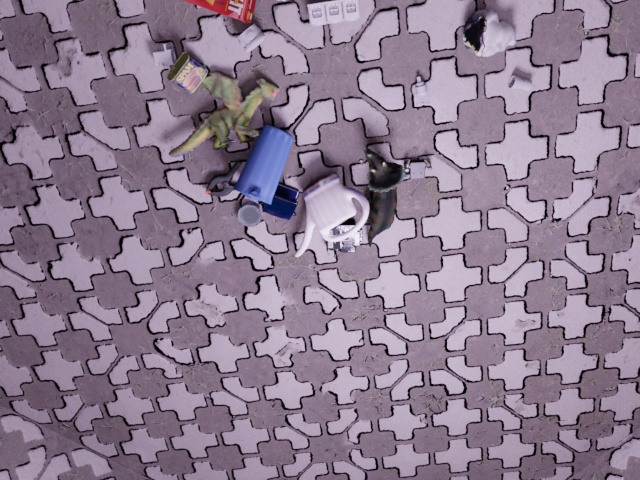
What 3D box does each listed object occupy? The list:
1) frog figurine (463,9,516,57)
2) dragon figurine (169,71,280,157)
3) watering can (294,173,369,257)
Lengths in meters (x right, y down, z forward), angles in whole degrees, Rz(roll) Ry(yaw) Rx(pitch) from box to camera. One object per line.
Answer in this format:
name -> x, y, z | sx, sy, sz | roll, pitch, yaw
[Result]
frog figurine -> 0.518, -0.630, 1.566 | 0.161, 0.123, 0.135 | -21, 109, -29
dragon figurine -> -0.326, -0.422, 1.676 | 0.410, 0.123, 0.241 | -11, 97, 4
watering can -> 0.005, -0.089, 1.768 | 0.344, 0.105, 0.225 | -28, 85, 28
